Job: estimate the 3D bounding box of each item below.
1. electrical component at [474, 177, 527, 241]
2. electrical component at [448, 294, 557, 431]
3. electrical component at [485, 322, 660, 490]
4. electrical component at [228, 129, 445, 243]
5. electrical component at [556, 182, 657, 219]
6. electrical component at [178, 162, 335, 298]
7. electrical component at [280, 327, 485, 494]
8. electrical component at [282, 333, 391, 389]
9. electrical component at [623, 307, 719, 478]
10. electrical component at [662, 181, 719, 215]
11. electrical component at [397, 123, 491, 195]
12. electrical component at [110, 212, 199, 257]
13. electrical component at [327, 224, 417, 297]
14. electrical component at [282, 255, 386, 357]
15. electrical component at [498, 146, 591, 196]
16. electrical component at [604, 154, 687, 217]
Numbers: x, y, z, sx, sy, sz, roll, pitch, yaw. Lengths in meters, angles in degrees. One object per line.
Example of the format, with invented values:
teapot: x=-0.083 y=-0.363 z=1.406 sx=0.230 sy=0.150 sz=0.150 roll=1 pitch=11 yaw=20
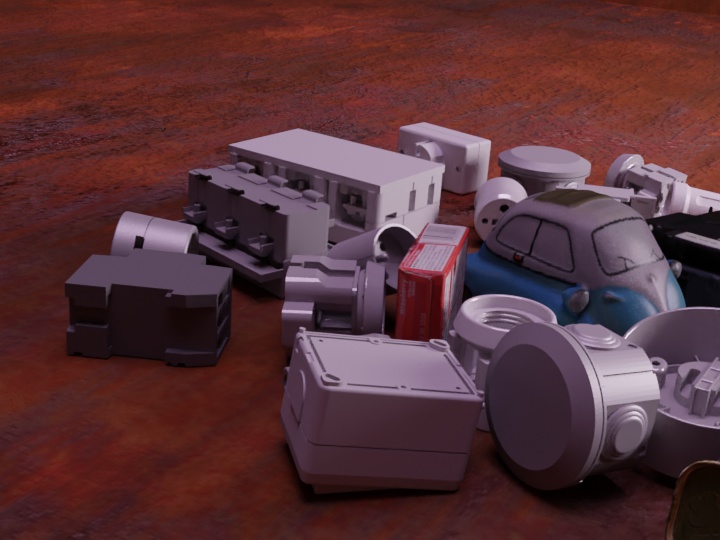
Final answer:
electrical component: x=0.114 y=-0.046 z=0.866 sx=0.045 sy=0.045 sz=0.055 roll=6 pitch=21 yaw=4
electrical component: x=0.079 y=0.049 z=0.592 sx=0.078 sy=0.057 sz=0.058 roll=-5 pitch=23 yaw=-23
electrical component: x=0.102 y=0.064 z=0.526 sx=0.051 sy=0.080 sz=0.080 roll=-2 pitch=21 yaw=-31
electrical component: x=-0.021 y=-0.062 z=0.857 sx=0.150 sy=0.061 sz=0.089 roll=18 pitch=25 yaw=32
electrical component: x=0.196 y=-0.039 z=0.868 sx=0.081 sy=0.042 sz=0.063 roll=7 pitch=24 yaw=9
electrical component: x=-0.075 y=-0.033 z=0.768 sx=0.079 sy=0.063 sz=0.121 roll=-14 pitch=27 yaw=-39
electrical component: x=0.014 y=0.071 z=0.525 sx=0.096 sy=0.061 sz=0.061 roll=6 pitch=20 yaw=-17
electrical component: x=-0.009 y=0.057 z=0.573 sx=0.062 sy=0.043 sz=0.043 roll=-5 pitch=23 yaw=-19
electrical component: x=0.180 y=0.066 z=0.556 sx=0.099 sy=0.064 sz=0.099 roll=4 pitch=21 yaw=-1
electrical component: x=0.287 y=-0.052 z=0.923 sx=0.046 sy=0.040 sz=0.040 roll=13 pitch=22 yaw=7
electrical component: x=0.065 y=-0.101 z=0.998 sx=0.083 sy=0.047 sz=0.076 roll=22 pitch=28 yaw=39
electrical component: x=-0.134 y=-0.008 z=0.707 sx=0.047 sy=0.055 sz=0.055 roll=8 pitch=21 yaw=1
electrical component: x=0.000 y=0.000 z=0.707 sx=0.043 sy=0.043 sz=0.081 roll=-15 pitch=-2 yaw=-41
electrical component: x=-0.014 y=0.022 z=0.645 sx=0.057 sy=0.058 sz=0.078 roll=2 pitch=21 yaw=3
electrical component: x=0.160 y=-0.077 z=0.946 sx=0.080 sy=0.051 sz=0.080 roll=4 pitch=21 yaw=-1
electrical component: x=0.256 y=-0.076 z=0.971 sx=0.066 sy=0.048 sz=0.055 roll=-16 pitch=36 yaw=-43
